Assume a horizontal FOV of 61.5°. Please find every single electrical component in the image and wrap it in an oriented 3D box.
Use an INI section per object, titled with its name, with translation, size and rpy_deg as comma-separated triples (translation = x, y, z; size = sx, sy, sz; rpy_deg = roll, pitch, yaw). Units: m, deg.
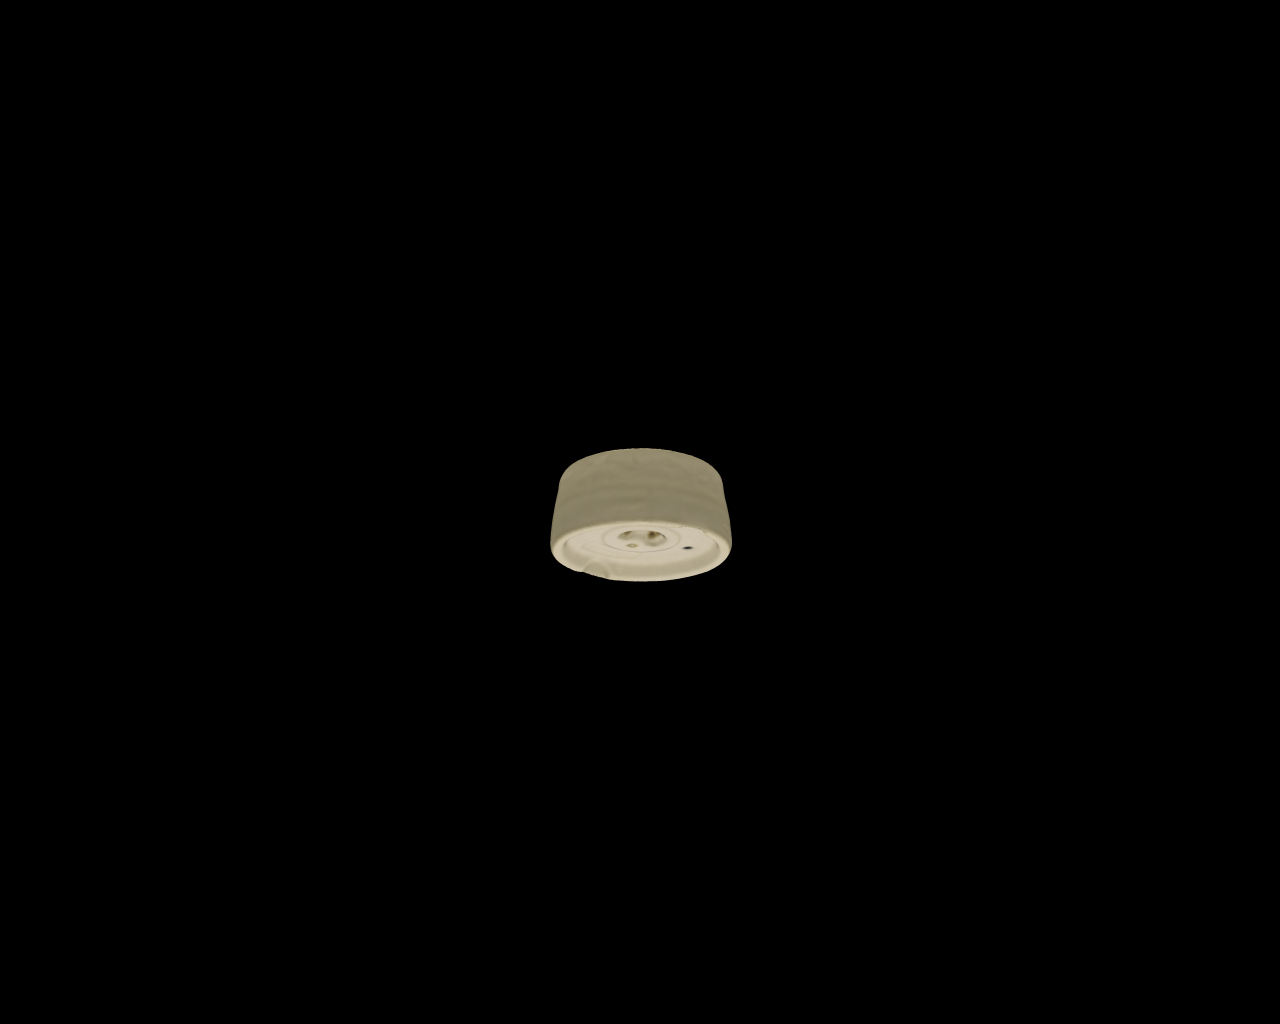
[electrical component]
translation = 0.001, -0.003, 0.650
size = 0.108, 0.060, 0.108
rpy_deg = 0, -22, 0
